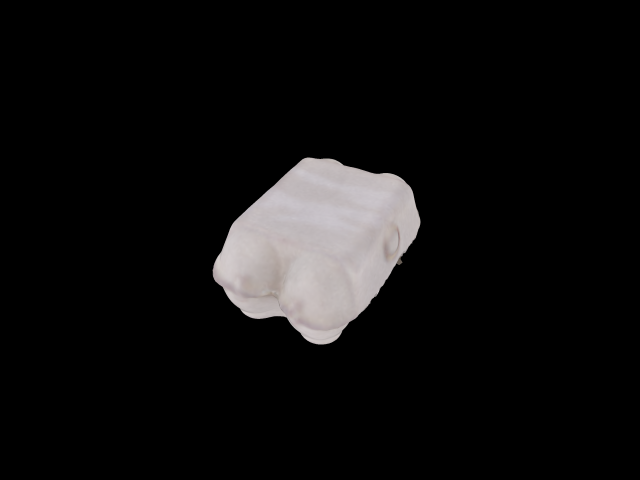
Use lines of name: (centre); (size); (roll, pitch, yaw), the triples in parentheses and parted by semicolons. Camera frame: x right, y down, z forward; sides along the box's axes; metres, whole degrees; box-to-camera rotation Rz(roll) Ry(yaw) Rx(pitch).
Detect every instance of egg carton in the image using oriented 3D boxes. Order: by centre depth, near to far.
egg carton: (0.004, 0.001, 0.400); (0.107, 0.069, 0.150); (17, 41, 21)
